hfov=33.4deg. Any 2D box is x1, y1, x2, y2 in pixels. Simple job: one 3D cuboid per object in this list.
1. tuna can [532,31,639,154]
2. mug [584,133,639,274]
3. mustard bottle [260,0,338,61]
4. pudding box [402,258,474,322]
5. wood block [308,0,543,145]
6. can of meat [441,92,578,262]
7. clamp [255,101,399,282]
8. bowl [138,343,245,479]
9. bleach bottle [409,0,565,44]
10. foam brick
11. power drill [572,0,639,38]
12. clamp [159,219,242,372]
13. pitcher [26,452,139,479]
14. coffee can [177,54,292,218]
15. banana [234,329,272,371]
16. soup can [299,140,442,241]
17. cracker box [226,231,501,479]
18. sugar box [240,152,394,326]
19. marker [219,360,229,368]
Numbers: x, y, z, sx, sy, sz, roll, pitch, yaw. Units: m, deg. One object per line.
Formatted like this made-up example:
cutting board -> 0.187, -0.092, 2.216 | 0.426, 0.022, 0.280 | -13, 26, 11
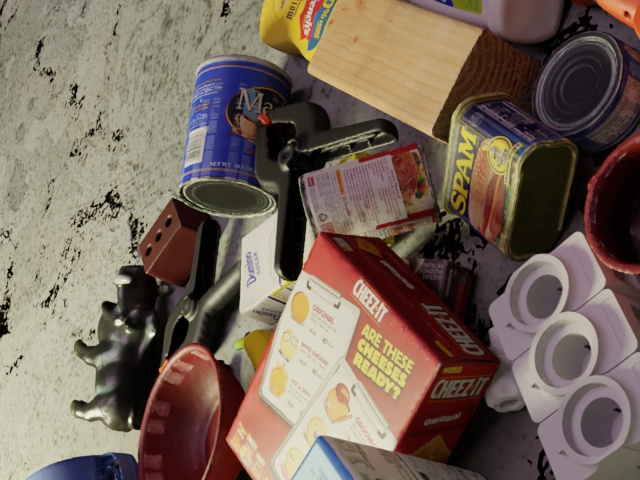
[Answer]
tuna can -> 0.198, -0.109, 0.785 | 0.086, 0.033, 0.086 | -30, 51, 43
mug -> 0.219, -0.016, 0.667 | 0.117, 0.081, 0.093 | 27, 95, 55
mustard bottle -> 0.010, -0.222, 1.074 | 0.192, 0.058, 0.096 | 34, 100, 54
pudding box -> 0.068, 0.062, 0.867 | 0.114, 0.039, 0.090 | -1, 74, 54
wood block -> 0.087, -0.142, 0.902 | 0.206, 0.090, 0.090 | 37, 103, 54
can of meat -> 0.139, -0.046, 0.789 | 0.084, 0.057, 0.102 | 47, 141, 49
clamp -> -0.020, -0.063, 0.980 | 0.164, 0.036, 0.210 | -58, 32, 6
bowl -> -0.109, 0.179, 0.985 | 0.162, 0.055, 0.162 | -34, 48, 48
bleach bottle -> 0.113, -0.235, 0.936 | 0.251, 0.068, 0.102 | 30, 119, 60
foam brick -> -0.159, 0.003, 1.189 | 0.078, 0.051, 0.053 | -53, 38, 22
power drill -> 0.190, -0.182, 0.722 | 0.057, 0.184, 0.188 | -56, 46, 18
clamp -> -0.118, 0.070, 1.112 | 0.120, 0.039, 0.171 | 28, 101, 61
pitcher -> -0.211, 0.334, 1.026 | 0.145, 0.149, 0.243 | -19, 52, -1
coffee can -> -0.087, -0.106, 1.105 | 0.103, 0.102, 0.140 | -18, 59, 48
banana -> -0.042, 0.150, 0.975 | 0.198, 0.037, 0.070 | -104, 26, -42
soup can -> 0.041, -0.034, 0.859 | 0.102, 0.068, 0.068 | -15, 52, 6
cracker box -> 0.025, 0.126, 0.816 | 0.164, 0.071, 0.214 | 48, 123, 42
sugar box -> -0.006, 0.001, 0.991 | 0.177, 0.048, 0.093 | -38, 41, 41
marker -> -0.099, 0.175, 1.049 | 0.020, 0.020, 0.121 | -31, 50, 41
